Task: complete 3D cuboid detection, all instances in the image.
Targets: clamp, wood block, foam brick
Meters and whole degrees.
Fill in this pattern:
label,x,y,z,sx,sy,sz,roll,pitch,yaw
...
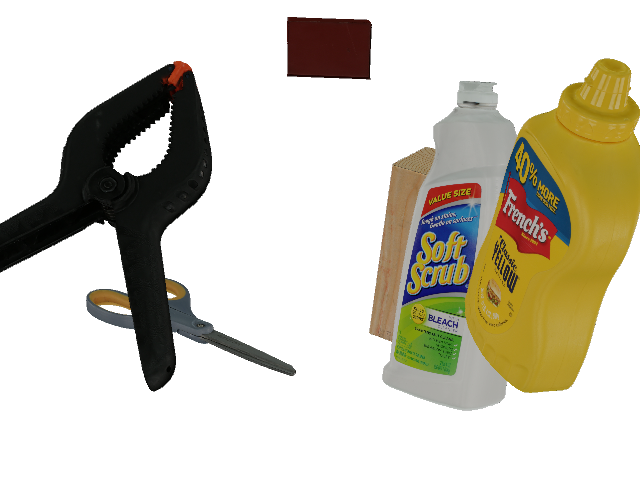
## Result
label,x,y,z,sx,sy,sz,roll,pitch,yaw
clamp,-0.118,-0.017,0.642,0.165,0.209,0.036,26,-24,16
wood block,0.125,0.012,1.197,0.090,0.206,0.090,19,26,26
foam brick,0.007,-0.177,0.981,0.078,0.051,0.053,2,15,-1

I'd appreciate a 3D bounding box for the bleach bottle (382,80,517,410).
label,x,y,z,sx,sy,sz,roll,pitch,yaw
bleach bottle,0.108,0.000,0.844,0.067,0.251,0.103,-7,14,-44

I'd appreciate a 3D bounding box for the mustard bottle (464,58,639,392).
label,x,y,z,sx,sy,sz,roll,pitch,yaw
mustard bottle,0.133,-0.013,0.591,0.058,0.192,0.096,-1,39,-16

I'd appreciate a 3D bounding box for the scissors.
label,x,y,z,sx,sy,sz,roll,pitch,yaw
scissors,-0.097,0.066,0.885,0.202,0.016,0.096,13,23,17
